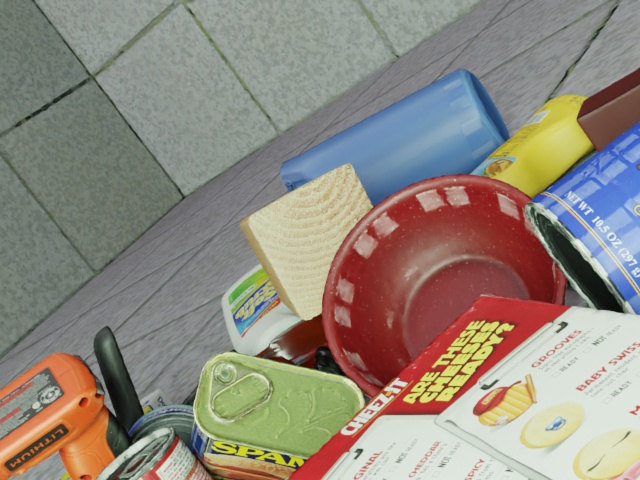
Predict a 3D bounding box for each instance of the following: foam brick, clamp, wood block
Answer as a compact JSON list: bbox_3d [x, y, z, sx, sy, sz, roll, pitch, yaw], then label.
[{"bbox_3d":[0.262,-0.106,0.885,0.078,0.053,0.051,-30,12,28],"label":"foam brick"},{"bbox_3d":[-0.141,0.152,0.846,0.039,0.120,0.171,146,142,-71],"label":"clamp"},{"bbox_3d":[-0.007,0.001,0.888,0.090,0.091,0.206,-29,3,-5],"label":"wood block"}]

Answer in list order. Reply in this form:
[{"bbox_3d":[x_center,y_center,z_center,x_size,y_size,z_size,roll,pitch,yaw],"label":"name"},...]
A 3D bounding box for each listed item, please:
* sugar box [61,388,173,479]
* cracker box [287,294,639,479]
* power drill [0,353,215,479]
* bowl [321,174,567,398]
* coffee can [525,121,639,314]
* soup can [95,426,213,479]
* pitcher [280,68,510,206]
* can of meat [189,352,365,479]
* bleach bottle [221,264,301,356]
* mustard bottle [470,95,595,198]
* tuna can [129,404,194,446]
[{"bbox_3d":[-0.199,0.214,1.022,0.093,0.048,0.176,-34,12,16],"label":"sugar box"},{"bbox_3d":[0.088,0.103,0.411,0.164,0.072,0.214,-40,18,-21],"label":"cracker box"},{"bbox_3d":[-0.170,0.179,0.711,0.184,0.187,0.057,-38,41,-14],"label":"power drill"},{"bbox_3d":[0.085,0.040,0.684,0.162,0.055,0.162,-13,59,23],"label":"bowl"},{"bbox_3d":[0.198,-0.020,0.574,0.140,0.103,0.103,-37,10,2],"label":"coffee can"},{"bbox_3d":[-0.086,0.175,0.655,0.068,0.102,0.068,-36,10,7],"label":"soup can"},{"bbox_3d":[0.090,-0.086,1.209,0.243,0.145,0.149,-29,24,19],"label":"pitcher"},{"bbox_3d":[-0.031,0.119,0.673,0.084,0.102,0.057,111,171,-59],"label":"can of meat"},{"bbox_3d":[-0.040,0.079,1.048,0.102,0.068,0.251,-37,12,-2],"label":"bleach bottle"},{"bbox_3d":[0.165,-0.052,0.949,0.191,0.058,0.096,-40,10,-16],"label":"mustard bottle"},{"bbox_3d":[-0.108,0.168,0.807,0.086,0.086,0.034,-37,8,-1],"label":"tuna can"}]
